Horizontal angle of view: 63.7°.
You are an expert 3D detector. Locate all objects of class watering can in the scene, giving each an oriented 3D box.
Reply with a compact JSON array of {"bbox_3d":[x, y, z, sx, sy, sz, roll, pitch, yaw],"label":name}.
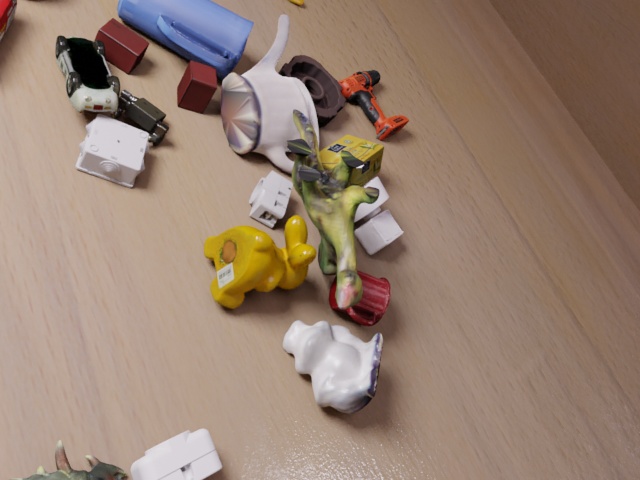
[{"bbox_3d":[-0.103,-0.297,1.041,0.226,0.103,0.348,-12,88,-45],"label":"watering can"}]

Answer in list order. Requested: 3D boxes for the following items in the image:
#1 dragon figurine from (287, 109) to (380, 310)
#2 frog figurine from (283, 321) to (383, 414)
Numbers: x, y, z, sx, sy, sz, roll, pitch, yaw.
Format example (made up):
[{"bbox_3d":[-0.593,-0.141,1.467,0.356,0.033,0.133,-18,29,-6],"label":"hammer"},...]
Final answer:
[{"bbox_3d":[0.003,-0.045,0.900,0.122,0.237,0.419,-4,36,-13],"label":"dragon figurine"},{"bbox_3d":[0.016,0.200,0.829,0.159,0.120,0.140,9,57,10],"label":"frog figurine"}]
